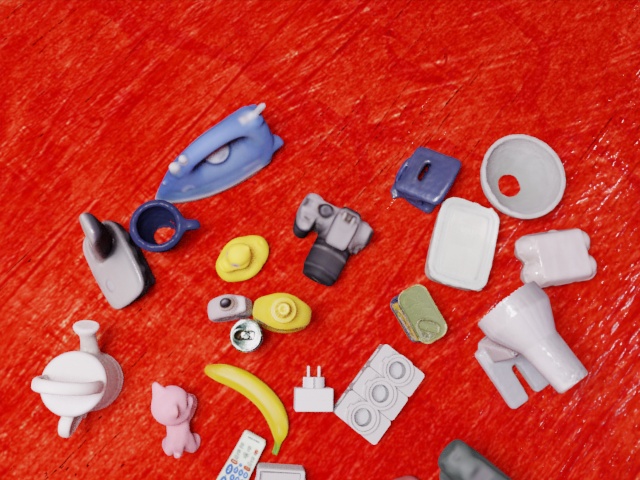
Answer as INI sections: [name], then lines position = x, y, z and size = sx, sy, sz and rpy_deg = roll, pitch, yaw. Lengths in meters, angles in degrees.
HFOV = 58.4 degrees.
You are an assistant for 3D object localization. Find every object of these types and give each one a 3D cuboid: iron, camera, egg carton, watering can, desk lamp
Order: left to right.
[watering can]
position = -0.384, 0.217, 0.900
size = 0.101, 0.194, 0.173
rpy_deg = -12, 80, -8
[iron]
position = -0.193, -0.156, 1.024
size = 0.258, 0.141, 0.118
rpy_deg = -36, 84, -12
[camera]
position = 0.010, 0.004, 1.035
size = 0.143, 0.100, 0.137
rpy_deg = 27, 77, 0
[desk lamp]
position = 0.351, 0.182, 0.979
size = 0.118, 0.213, 0.203
rpy_deg = -32, 83, -11
[egg carton]
position = 0.448, 0.034, 1.093
size = 0.150, 0.069, 0.107
rpy_deg = -10, 80, -8

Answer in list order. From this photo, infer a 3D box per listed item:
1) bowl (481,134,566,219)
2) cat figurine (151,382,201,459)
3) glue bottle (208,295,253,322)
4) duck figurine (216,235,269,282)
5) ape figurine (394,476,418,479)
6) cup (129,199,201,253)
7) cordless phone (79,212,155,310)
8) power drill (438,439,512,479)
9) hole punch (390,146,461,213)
[bowl]
position = 0.382, -0.115, 1.114
size = 0.167, 0.074, 0.167
rpy_deg = 1, 78, -6
[cat figurine]
position = -0.239, 0.294, 0.940
size = 0.067, 0.117, 0.128
rpy_deg = -8, 79, -8
[glue bottle]
position = -0.153, 0.111, 0.958
size = 0.078, 0.173, 0.037
rpy_deg = -7, 79, -7
[duck figurine]
position = -0.139, 0.028, 1.021
size = 0.105, 0.086, 0.077
rpy_deg = -34, 84, -12
[ape figurine]
position = 0.150, 0.441, 0.966
size = 0.076, 0.092, 0.078
rpy_deg = -38, 84, -12
[cup]
position = -0.267, -0.018, 1.012
size = 0.118, 0.095, 0.092
rpy_deg = -4, 79, -7
[cordless phone]
position = -0.349, 0.032, 0.946
size = 0.094, 0.185, 0.147
rpy_deg = -31, 83, -11
[power drill]
position = 0.279, 0.410, 0.927
size = 0.229, 0.208, 0.076
rpy_deg = 40, 77, 3
[hole punch]
position = 0.199, -0.117, 1.086
size = 0.101, 0.091, 0.109
rpy_deg = 31, 77, 1
